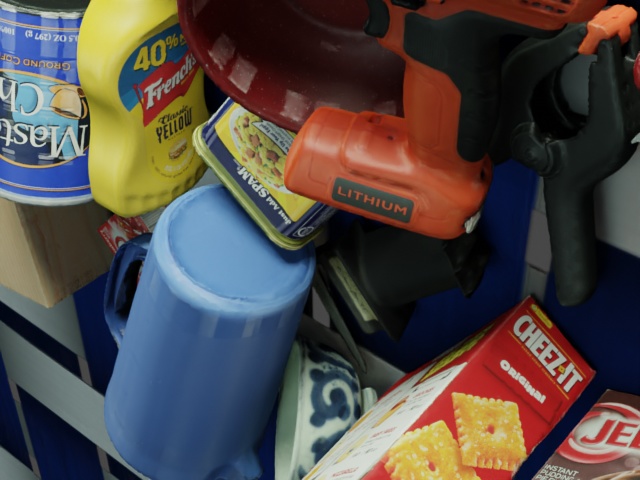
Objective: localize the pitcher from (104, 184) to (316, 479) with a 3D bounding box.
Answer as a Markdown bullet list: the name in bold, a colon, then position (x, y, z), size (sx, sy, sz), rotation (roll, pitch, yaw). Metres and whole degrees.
- **pitcher**: position (-0.088, 0.065, 0.776), size (0.149, 0.145, 0.243), rotation (11, 141, -8)

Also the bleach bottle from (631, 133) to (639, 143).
- **bleach bottle**: position (0.238, 0.034, 0.463), size (0.251, 0.068, 0.103), rotation (49, 143, 10)

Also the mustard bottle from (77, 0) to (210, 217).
- **mustard bottle**: position (-0.114, -0.113, 0.700), size (0.058, 0.096, 0.192), rotation (30, 138, 28)

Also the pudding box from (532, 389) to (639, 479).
- **pudding box**: position (0.185, 0.129, 0.575), size (0.114, 0.089, 0.039), rotation (10, 128, 43)

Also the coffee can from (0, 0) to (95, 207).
- **coffee can**: position (-0.190, -0.108, 0.756), size (0.103, 0.102, 0.140), rotation (27, 122, 31)

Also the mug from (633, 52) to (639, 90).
- **mug**: position (0.184, -0.066, 0.423), size (0.117, 0.081, 0.093), rotation (14, 129, 40)

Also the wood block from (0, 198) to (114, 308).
- **wood block**: position (-0.246, -0.060, 0.895), size (0.091, 0.090, 0.206), rotation (20, 132, 37)

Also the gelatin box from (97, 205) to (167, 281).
- **gelatin box**: position (-0.138, 0.011, 0.883), size (0.089, 0.030, 0.073), rotation (56, 144, -4)

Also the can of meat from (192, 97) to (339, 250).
- **can of meat**: position (-0.016, -0.059, 0.658), size (0.102, 0.057, 0.084), rotation (50, 130, 3)

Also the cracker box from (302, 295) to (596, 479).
- **cracker box**: position (0.047, 0.144, 0.634), size (0.072, 0.213, 0.164), rotation (49, 144, 2)

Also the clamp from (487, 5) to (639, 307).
- **clamp**: position (0.109, -0.053, 0.554), size (0.120, 0.039, 0.171), rotation (29, 135, 22)

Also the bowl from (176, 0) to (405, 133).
- **bowl**: position (0.010, -0.124, 0.558), size (0.162, 0.055, 0.162), rotation (10, 144, 7)

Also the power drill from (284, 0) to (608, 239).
- **power drill**: position (0.026, -0.090, 0.489), size (0.184, 0.057, 0.188), rotation (19, 144, 9)

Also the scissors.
- **scissors**: position (-0.005, 0.001, 0.741), size (0.202, 0.016, 0.096), rotation (53, 144, 0)
